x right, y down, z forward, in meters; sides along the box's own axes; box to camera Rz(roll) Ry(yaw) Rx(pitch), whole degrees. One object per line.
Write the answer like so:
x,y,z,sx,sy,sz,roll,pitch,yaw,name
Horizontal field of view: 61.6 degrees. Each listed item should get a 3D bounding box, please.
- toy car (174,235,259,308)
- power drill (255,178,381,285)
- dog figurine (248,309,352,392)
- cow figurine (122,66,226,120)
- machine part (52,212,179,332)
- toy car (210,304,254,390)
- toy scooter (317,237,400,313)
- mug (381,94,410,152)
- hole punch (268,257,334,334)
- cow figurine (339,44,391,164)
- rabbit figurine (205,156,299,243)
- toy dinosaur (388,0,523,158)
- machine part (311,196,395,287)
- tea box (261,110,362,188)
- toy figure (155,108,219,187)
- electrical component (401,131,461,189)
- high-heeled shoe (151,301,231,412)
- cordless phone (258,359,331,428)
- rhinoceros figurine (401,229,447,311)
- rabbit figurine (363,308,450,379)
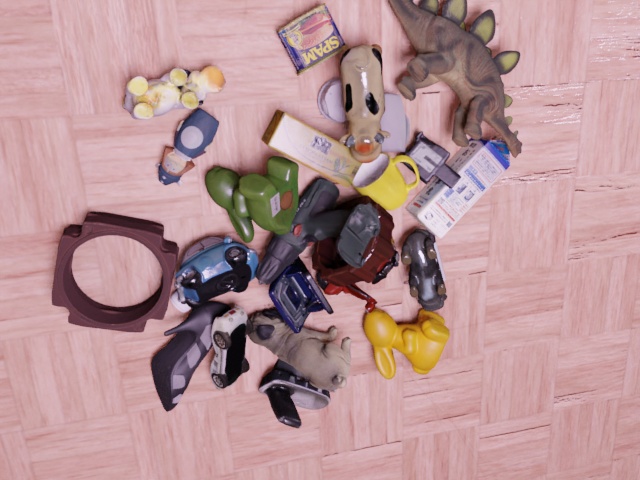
-0.201,0.049,0.999,0.162,0.103,0.109,-23,144,-20,toy car
-0.002,-0.003,0.967,0.086,0.207,0.232,40,71,-31,power drill
-0.047,0.219,1.059,0.190,0.172,0.121,21,91,-25,dog figurine
-0.247,-0.248,0.912,0.167,0.098,0.068,-22,105,-25,cow figurine
-0.369,0.060,0.976,0.201,0.087,0.200,11,104,-17,machine part
-0.177,0.215,1.055,0.073,0.056,0.201,-31,142,-42,toy car
0.091,0.063,1.059,0.184,0.135,0.075,-44,150,6,toy scooter
0.131,-0.219,1.010,0.109,0.081,0.107,-8,104,-33,mug
-0.042,0.105,1.048,0.092,0.116,0.142,-34,108,2,hole punch
0.075,-0.226,0.904,0.086,0.127,0.194,-2,108,10,cow figurine
-0.126,-0.081,0.971,0.121,0.170,0.158,-52,147,-35,rabbit figurine
0.229,-0.334,0.968,0.471,0.105,0.198,44,76,-14,toy dinosaur
0.062,0.004,1.010,0.056,0.180,0.179,33,98,-36,machine part
-0.014,-0.166,0.980,0.169,0.098,0.068,27,99,-17,tea box
-0.241,-0.160,0.953,0.064,0.057,0.154,40,98,18,toy figure
0.218,-0.147,1.040,0.119,0.048,0.075,37,95,8,electrical component
-0.254,0.232,1.082,0.145,0.086,0.248,-17,134,-40,high-heeled shoe
-0.040,0.328,1.084,0.146,0.184,0.088,25,96,-19,cordless phone
0.213,0.070,1.102,0.073,0.112,0.190,-16,116,10,rhinoceros figurine
0.169,0.208,1.148,0.173,0.122,0.162,22,111,-4,rabbit figurine
